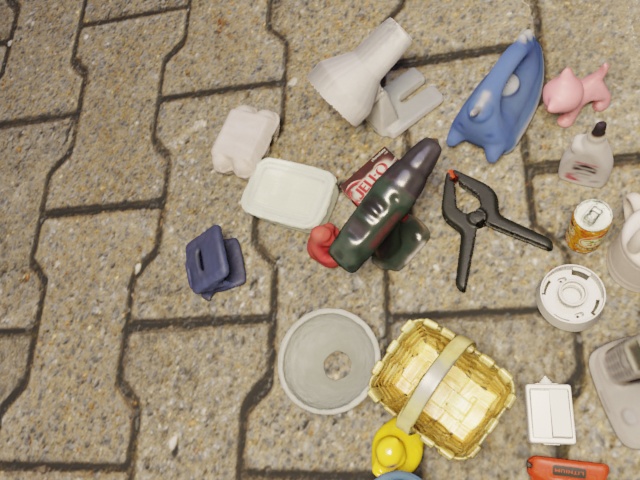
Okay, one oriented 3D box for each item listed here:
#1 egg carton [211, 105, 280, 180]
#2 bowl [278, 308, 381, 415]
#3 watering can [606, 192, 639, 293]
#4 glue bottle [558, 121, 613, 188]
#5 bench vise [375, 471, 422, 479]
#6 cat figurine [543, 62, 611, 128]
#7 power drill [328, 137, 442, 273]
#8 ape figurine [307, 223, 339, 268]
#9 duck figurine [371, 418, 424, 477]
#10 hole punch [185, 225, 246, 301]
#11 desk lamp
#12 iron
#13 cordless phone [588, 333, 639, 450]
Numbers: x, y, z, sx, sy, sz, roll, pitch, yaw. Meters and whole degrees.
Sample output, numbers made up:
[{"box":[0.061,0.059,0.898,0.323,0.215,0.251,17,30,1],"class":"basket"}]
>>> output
[{"box":[-0.144,-0.190,1.113,0.107,0.069,0.150,16,76,21],"class":"egg carton"},{"box":[0.021,0.198,0.921,0.167,0.075,0.167,-5,69,14],"class":"bowl"},{"box":[0.475,0.009,0.794,0.101,0.194,0.172,-40,65,-1],"class":"watering can"},{"box":[0.413,-0.135,0.875,0.078,0.173,0.037,14,75,21],"class":"glue bottle"},{"box":[0.137,0.355,0.750,0.207,0.220,0.121,-23,66,7],"class":"bench vise"},{"box":[0.419,-0.247,0.946,0.128,0.118,0.067,-29,65,4],"class":"cat figurine"},{"box":[0.115,-0.034,0.905,0.075,0.209,0.230,40,85,25],"class":"power drill"},{"box":[0.009,0.004,0.986,0.076,0.092,0.078,7,73,18],"class":"ape figurine"},{"box":[0.110,0.309,0.848,0.077,0.086,0.105,27,80,23],"class":"duck figurine"},{"box":[-0.198,0.042,1.032,0.101,0.091,0.108,-20,66,9],"class":"hole punch"},{"box":[0.097,-0.271,0.994,0.203,0.214,0.117,-37,65,1],"class":"desk lamp"},{"box":[0.314,-0.269,0.971,0.118,0.142,0.258,27,80,23],"class":"iron"},{"box":[0.426,0.193,0.745,0.094,0.185,0.147,-20,66,9],"class":"cordless phone"}]
